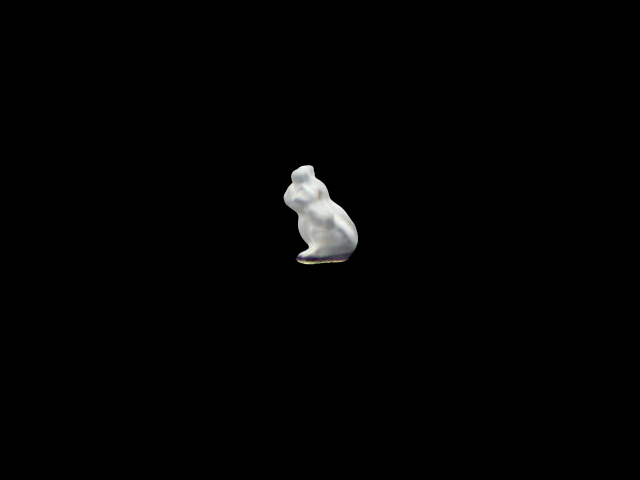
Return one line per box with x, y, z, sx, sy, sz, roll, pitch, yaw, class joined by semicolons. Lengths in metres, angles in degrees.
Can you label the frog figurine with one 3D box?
0.003;-0.043;0.850;0.122;0.159;0.137;0;1;13;frog figurine
